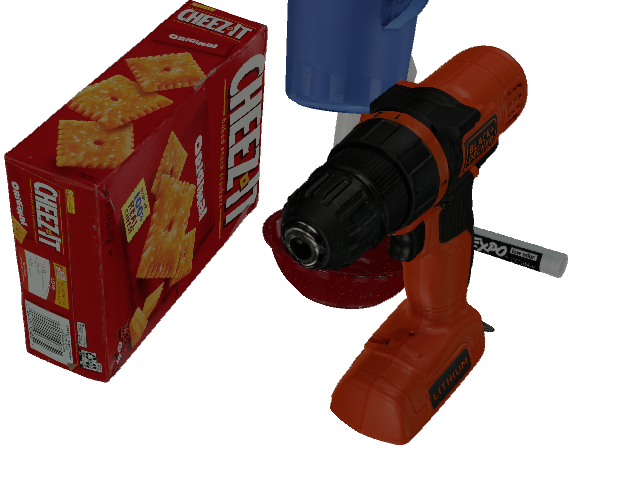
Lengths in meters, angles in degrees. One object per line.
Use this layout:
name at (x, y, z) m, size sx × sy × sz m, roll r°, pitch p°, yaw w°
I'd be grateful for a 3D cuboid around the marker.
marker at (0.131, 0.002, 0.826) m, size 0.121 × 0.020 × 0.020 m, roll 19°, pitch 10°, yaw 29°

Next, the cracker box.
cracker box at (-0.111, -0.036, 0.705) m, size 0.072 × 0.164 × 0.213 m, roll 21°, pitch 42°, yaw 15°

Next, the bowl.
bowl at (0.024, 0.019, 1.005) m, size 0.162 × 0.055 × 0.162 m, roll 5°, pitch 24°, yaw -3°

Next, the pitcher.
pitcher at (0.038, -0.235, 0.924) m, size 0.145 × 0.243 × 0.149 m, roll 7°, pitch 15°, yaw 7°

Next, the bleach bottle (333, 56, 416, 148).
bleach bottle at (0.055, -0.118, 1.163) m, size 0.102 × 0.251 × 0.068 m, roll -6°, pitch 26°, yaw -8°

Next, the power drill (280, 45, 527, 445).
power drill at (0.043, 0.013, 0.542) m, size 0.057 × 0.188 × 0.184 m, roll 25°, pitch 43°, yaw 27°
